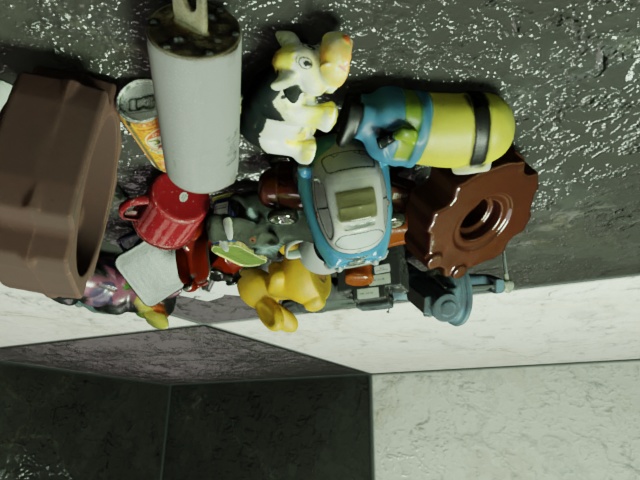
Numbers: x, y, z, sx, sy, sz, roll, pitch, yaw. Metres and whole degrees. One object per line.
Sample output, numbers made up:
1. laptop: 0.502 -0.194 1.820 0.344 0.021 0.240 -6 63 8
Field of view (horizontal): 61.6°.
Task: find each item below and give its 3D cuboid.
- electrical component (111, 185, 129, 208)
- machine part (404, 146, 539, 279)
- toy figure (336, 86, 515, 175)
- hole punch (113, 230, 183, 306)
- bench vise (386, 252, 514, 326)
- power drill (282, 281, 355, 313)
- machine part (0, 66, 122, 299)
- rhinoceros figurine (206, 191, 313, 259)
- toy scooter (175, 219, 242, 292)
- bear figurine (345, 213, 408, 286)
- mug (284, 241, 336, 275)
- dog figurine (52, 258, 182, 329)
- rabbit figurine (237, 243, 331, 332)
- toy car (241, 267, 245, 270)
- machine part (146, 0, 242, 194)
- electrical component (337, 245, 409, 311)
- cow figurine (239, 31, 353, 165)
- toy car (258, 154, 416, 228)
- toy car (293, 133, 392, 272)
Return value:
1. electrical component: -0.314 -0.068 0.759 0.063 0.021 0.094 -7 157 17
2. machine part: 0.188 -0.035 0.664 0.179 0.056 0.179 -17 133 -19
3. toy figure: 0.110 -0.115 0.550 0.180 0.082 0.089 8 155 -12
4. hole punch: -0.268 0.030 0.891 0.116 0.142 0.092 -30 -155 -8
5. bench vise: 0.231 0.084 0.981 0.241 0.128 0.224 -3 -176 -15
6. power drill: -0.019 0.113 1.151 0.232 0.086 0.207 -10 153 22
7. machine part: -0.267 -0.054 0.546 0.087 0.201 0.201 10 158 -15
8. rhinoceros figurine: -0.062 -0.026 0.745 0.190 0.112 0.073 0 163 -20
9. toy scooter: -0.173 0.026 0.848 0.075 0.135 0.183 -13 157 27
10. bear figurine: 0.135 -0.008 0.766 0.196 0.132 0.120 6 141 4
11. mug: -0.002 -0.003 0.852 0.110 0.081 0.107 -4 151 -11
12. dog figurine: -0.370 0.092 0.989 0.219 0.108 0.191 13 166 15
13. rabbit figurine: -0.070 0.085 0.969 0.173 0.162 0.121 -11 167 20
14. toy car: -0.227 0.032 0.974 0.202 0.056 0.073 1 159 0
15. machine part: -0.111 -0.121 0.493 0.079 0.079 0.243 3 145 -8
16. electrical component: 0.088 0.051 0.909 0.115 0.134 0.058 -8 160 24
17. cow figurine: -0.030 -0.141 0.509 0.098 0.068 0.167 12 156 -12
18. toy car: 0.024 -0.063 0.673 0.202 0.089 0.053 3 163 -3
19. toy car: 0.030 -0.044 0.597 0.109 0.161 0.103 -8 -179 -3
